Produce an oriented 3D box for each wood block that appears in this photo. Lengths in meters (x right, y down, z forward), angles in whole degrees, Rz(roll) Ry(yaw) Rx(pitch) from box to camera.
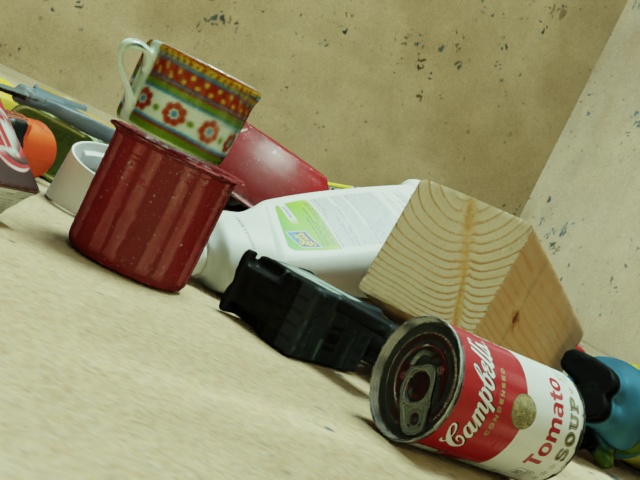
[{"bbox_3d":[0.119,0.051,0.778,0.090,0.091,0.206,26,-12,31],"label":"wood block"}]

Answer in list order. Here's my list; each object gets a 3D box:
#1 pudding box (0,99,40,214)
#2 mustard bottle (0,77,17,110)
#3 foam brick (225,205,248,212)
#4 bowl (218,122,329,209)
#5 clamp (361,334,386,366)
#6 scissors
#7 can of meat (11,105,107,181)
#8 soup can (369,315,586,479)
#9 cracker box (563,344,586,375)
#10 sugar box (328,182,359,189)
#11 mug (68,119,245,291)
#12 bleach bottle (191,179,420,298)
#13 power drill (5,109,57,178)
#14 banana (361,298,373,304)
[{"bbox_3d":[-0.210,-0.063,0.584,0.090,0.039,0.113,64,13,10],"label":"pudding box"},{"bbox_3d":[-0.351,-0.141,0.899,0.096,0.058,0.191,27,4,38],"label":"mustard bottle"},{"bbox_3d":[-0.062,0.004,0.903,0.053,0.051,0.078,27,4,3],"label":"foam brick"},{"bbox_3d":[-0.046,-0.056,0.912,0.162,0.055,0.162,35,4,-3],"label":"bowl"},{"bbox_3d":[0.074,0.091,0.727,0.172,0.039,0.120,29,-6,36],"label":"clamp"},{"bbox_3d":[-0.211,-0.103,0.836,0.096,0.016,0.201,29,6,2],"label":"scissors"},{"bbox_3d":[-0.220,-0.078,0.944,0.102,0.057,0.083,27,6,15],"label":"can of meat"},{"bbox_3d":[0.086,0.088,0.578,0.102,0.068,0.069,24,4,-33],"label":"soup can"},{"bbox_3d":[0.145,0.082,1.095,0.164,0.072,0.214,25,2,-22],"label":"cracker box"},{"bbox_3d":[-0.011,-0.042,1.124,0.176,0.048,0.093,7,0,1],"label":"sugar box"},{"bbox_3d":[-0.107,-0.021,0.685,0.093,0.081,0.117,26,4,-8],"label":"mug"},{"bbox_3d":[-0.005,0.001,0.810,0.250,0.068,0.103,-2,38,-37],"label":"bleach bottle"},{"bbox_3d":[-0.290,-0.097,0.727,0.188,0.057,0.184,29,3,10],"label":"power drill"},{"bbox_3d":[0.056,0.072,0.871,0.197,0.037,0.070,23,5,-46],"label":"banana"}]
